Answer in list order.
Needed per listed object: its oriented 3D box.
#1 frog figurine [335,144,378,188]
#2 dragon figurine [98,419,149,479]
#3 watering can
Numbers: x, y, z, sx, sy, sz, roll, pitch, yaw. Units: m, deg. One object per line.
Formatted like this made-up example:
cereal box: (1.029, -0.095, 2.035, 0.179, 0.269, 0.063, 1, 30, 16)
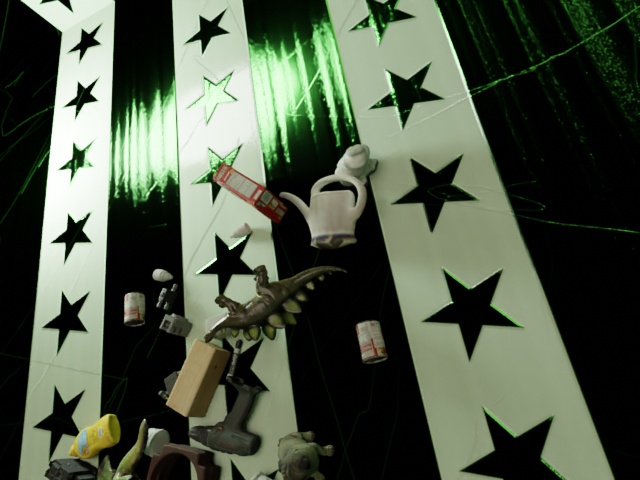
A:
frog figurine: (0.099, -0.237, 1.567, 0.137, 0.157, 0.125, -45, 56, 5)
dragon figurine: (-0.605, 0.720, 1.532, 0.242, 0.121, 0.414, 1, 78, 39)
watering can: (0.005, -0.079, 1.575, 0.346, 0.104, 0.226, -8, 78, 42)
